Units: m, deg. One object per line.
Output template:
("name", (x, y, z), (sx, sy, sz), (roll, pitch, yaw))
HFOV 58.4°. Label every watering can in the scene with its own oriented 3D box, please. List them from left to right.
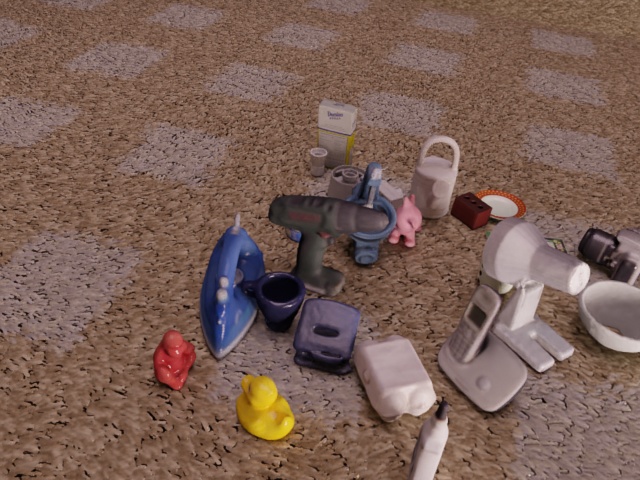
("watering can", (0.272, -0.150, 1.336), (0.101, 0.194, 0.172), (-9, 41, -17))

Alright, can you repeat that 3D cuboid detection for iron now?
("iron", (-0.165, 0.074, 1.045), (0.118, 0.141, 0.258), (4, 39, -2))

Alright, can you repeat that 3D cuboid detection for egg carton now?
("egg carton", (0.119, 0.226, 0.950), (0.107, 0.069, 0.150), (-8, 41, -17))

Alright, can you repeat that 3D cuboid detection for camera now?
("camera", (0.653, 0.013, 1.256), (0.136, 0.101, 0.143), (31, 45, 29))

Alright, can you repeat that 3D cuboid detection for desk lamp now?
("desk lamp", (0.386, 0.089, 1.039), (0.118, 0.214, 0.202), (-20, 45, -28))

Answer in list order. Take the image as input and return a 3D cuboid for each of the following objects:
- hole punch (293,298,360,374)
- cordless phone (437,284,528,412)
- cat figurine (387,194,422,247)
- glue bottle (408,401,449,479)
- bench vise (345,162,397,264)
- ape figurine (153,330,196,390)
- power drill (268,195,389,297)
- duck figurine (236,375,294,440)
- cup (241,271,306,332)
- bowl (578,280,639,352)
("hole punch", (0.013, 0.166, 0.994), (0.108, 0.091, 0.101), (11, 39, 7))
("cordless phone", (0.278, 0.175, 0.940), (0.094, 0.185, 0.147), (-21, 46, -29))
("cat figurine", (0.193, -0.051, 1.264), (0.067, 0.118, 0.128), (14, 39, 10))
("glue bottle", (0.157, 0.282, 0.802), (0.037, 0.173, 0.078), (14, 39, 11))
("bench vise", (0.090, -0.088, 1.215), (0.122, 0.220, 0.207), (-9, 41, -17))
("ape figurine", (-0.240, 0.186, 0.936), (0.078, 0.092, 0.076), (-25, 48, -32))
("power drill", (0.010, 0.004, 1.101), (0.229, 0.208, 0.076), (17, 40, 13))
("duck figurine", (-0.084, 0.250, 0.882), (0.104, 0.086, 0.078), (31, 45, 28))
("cup", (-0.087, 0.117, 1.039), (0.117, 0.095, 0.091), (9, 39, 5))
("bowl", (0.567, 0.157, 1.088), (0.167, 0.075, 0.167), (4, 39, -3))
